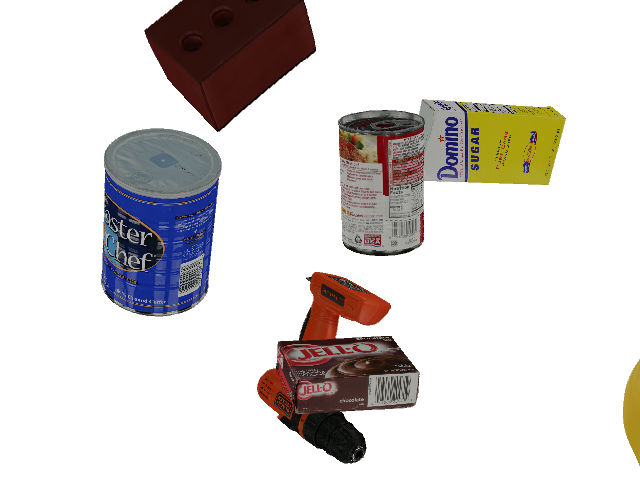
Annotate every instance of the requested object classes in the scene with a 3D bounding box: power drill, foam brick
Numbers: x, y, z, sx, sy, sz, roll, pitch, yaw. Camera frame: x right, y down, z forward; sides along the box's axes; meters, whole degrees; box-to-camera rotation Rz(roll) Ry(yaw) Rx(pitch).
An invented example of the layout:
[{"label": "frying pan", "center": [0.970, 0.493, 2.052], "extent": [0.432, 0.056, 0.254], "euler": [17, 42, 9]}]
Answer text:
[{"label": "power drill", "center": [0.013, 0.144, 1.242], "extent": [0.057, 0.188, 0.185], "euler": [15, 10, -44]}, {"label": "foam brick", "center": [-0.050, -0.113, 0.604], "extent": [0.053, 0.078, 0.051], "euler": [44, -10, 23]}]

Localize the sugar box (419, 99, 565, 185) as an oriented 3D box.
[{"label": "sugar box", "center": [0.201, -0.117, 1.292], "extent": [0.176, 0.093, 0.048], "euler": [-1, 27, -20]}]

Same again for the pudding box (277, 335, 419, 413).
[{"label": "pudding box", "center": [0.023, 0.119, 0.962], "extent": [0.113, 0.039, 0.090], "euler": [0, 17, -13]}]

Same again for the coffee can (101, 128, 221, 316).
[{"label": "coffee can", "center": [-0.147, -0.016, 0.975], "extent": [0.102, 0.140, 0.103], "euler": [6, 37, -5]}]

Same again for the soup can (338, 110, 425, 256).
[{"label": "soup can", "center": [0.049, -0.046, 0.848], "extent": [0.068, 0.102, 0.068], "euler": [-2, 20, 1]}]

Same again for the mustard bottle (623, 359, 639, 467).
[{"label": "mustard bottle", "center": [0.201, 0.098, 0.529], "extent": [0.096, 0.058, 0.191], "euler": [4, 39, 10]}]
